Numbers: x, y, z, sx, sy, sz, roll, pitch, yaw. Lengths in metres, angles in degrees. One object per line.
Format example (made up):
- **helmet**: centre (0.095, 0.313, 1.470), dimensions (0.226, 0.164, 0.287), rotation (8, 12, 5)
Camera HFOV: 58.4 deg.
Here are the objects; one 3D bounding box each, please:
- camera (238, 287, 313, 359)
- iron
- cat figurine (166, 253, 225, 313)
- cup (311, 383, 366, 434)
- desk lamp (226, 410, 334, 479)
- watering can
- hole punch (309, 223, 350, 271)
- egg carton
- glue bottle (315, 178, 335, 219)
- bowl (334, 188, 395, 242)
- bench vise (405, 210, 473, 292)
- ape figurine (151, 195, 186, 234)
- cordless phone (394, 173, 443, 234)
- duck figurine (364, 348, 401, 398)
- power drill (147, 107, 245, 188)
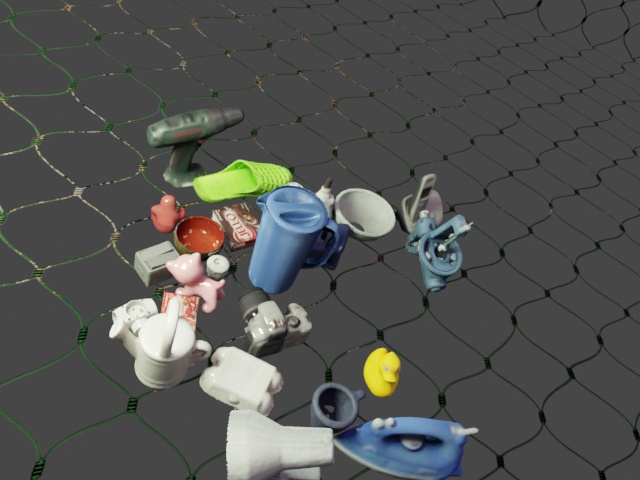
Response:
- **camera**: centre (-0.104, 0.159, 1.200), dimensions (0.143, 0.101, 0.136), rotation (-11, 55, -30)
- **iron**: centre (0.166, 0.375, 1.089), dimensions (0.259, 0.141, 0.118), rotation (12, 47, -13)
- **cat figurine**: centre (-0.256, 0.078, 1.197), dimensions (0.128, 0.117, 0.067), rotation (25, 45, 0)
- **cup**: centre (0.029, 0.331, 1.104), dimensions (0.118, 0.095, 0.091), rotation (-15, 57, -32)
- **desk lamp**: centre (-0.069, 0.367, 0.948), dimensions (0.203, 0.213, 0.118), rotation (10, 47, -14)
- **watering can**: centre (-0.285, 0.183, 1.036), dimensions (0.173, 0.194, 0.100), rotation (-6, 52, -27)
- **hole punch**: centre (0.013, 0.005, 1.393), dimensions (0.101, 0.091, 0.109), rotation (21, 45, -3)
- **egg carton**: centre (-0.150, 0.274, 1.099), dimensions (0.150, 0.069, 0.107), rotation (25, 45, 1)
- **glue bottle**: centre (0.001, -0.090, 1.415), dimensions (0.078, 0.173, 0.037), rotation (6, 48, -17)
- **bowl**: centre (0.107, -0.053, 1.495), dimensions (0.168, 0.074, 0.167), rotation (12, 47, -13)
- **bench vise**: centre (0.289, -0.006, 1.427), dimensions (0.122, 0.219, 0.207), rotation (-12, 56, -31)
- **ape figurine**: centre (-0.346, -0.066, 1.306), dimensions (0.078, 0.092, 0.076), rotation (20, 45, -5)
- **cordless phone**: centre (0.291, -0.110, 1.546), dimensions (0.148, 0.185, 0.094), rotation (-20, 60, -35)
- **duck figurine**: centre (0.140, 0.269, 1.212), dimensions (0.078, 0.086, 0.104), rotation (11, 47, -13)
- **power drill**: centre (-0.305, -0.229, 1.388), dimensions (0.230, 0.208, 0.075), rotation (-13, 56, -31)
